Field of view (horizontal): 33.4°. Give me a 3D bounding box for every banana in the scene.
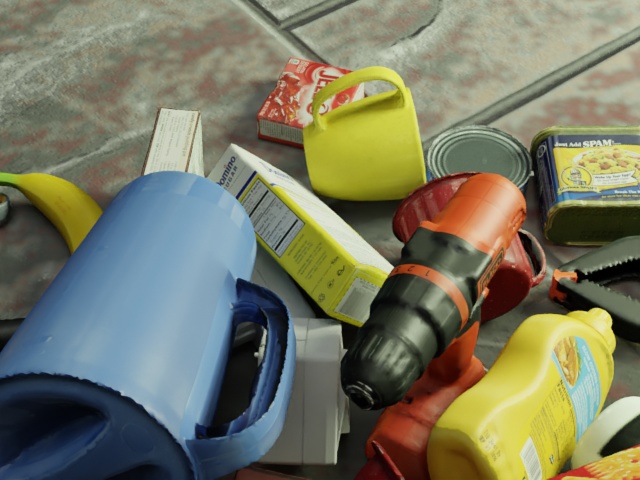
[{"bbox_3d":[-0.191,0.008,0.830,0.069,0.037,0.198,-25,54,-17],"label":"banana"}]

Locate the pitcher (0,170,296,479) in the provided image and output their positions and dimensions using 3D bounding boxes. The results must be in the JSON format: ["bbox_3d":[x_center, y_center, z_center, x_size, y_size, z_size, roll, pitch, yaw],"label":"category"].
[{"bbox_3d":[-0.102,0.059,0.647,0.149,0.145,0.242,33,33,-12],"label":"pitcher"}]

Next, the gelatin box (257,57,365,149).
[{"bbox_3d":[-0.007,-0.120,0.945,0.073,0.030,0.089,15,51,13],"label":"gelatin box"}]

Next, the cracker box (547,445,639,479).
[{"bbox_3d":[0.218,0.189,0.581,0.213,0.164,0.072,-16,6,-13],"label":"cracker box"}]

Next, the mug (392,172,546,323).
[{"bbox_3d":[0.118,0.011,0.796,0.117,0.093,0.081,7,49,-27],"label":"mug"}]

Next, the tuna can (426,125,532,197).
[{"bbox_3d":[0.130,-0.054,0.883,0.086,0.034,0.086,0,48,0],"label":"tuna can"}]

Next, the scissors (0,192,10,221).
[{"bbox_3d":[-0.353,-0.018,0.857,0.201,0.016,0.096,-1,31,0],"label":"scissors"}]

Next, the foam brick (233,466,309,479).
[{"bbox_3d":[-0.020,0.181,0.663,0.078,0.053,0.051,9,49,10],"label":"foam brick"}]

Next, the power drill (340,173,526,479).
[{"bbox_3d":[0.067,0.074,0.668,0.057,0.188,0.184,26,52,20],"label":"power drill"}]

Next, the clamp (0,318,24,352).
[{"bbox_3d":[-0.280,0.073,0.771,0.120,0.039,0.171,28,54,36],"label":"clamp"}]

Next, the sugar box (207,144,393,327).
[{"bbox_3d":[-0.005,0.001,0.782,0.048,0.093,0.176,-55,47,7],"label":"sugar box"}]

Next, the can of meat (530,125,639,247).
[{"bbox_3d":[0.224,-0.043,0.856,0.102,0.057,0.084,0,51,1],"label":"can of meat"}]

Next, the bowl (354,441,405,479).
[{"bbox_3d":[0.053,0.194,0.592,0.055,0.162,0.162,-33,54,-4],"label":"bowl"}]

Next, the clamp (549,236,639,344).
[{"bbox_3d":[0.279,0.046,0.790,0.210,0.036,0.164,-3,49,1],"label":"clamp"}]

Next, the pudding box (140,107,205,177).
[{"bbox_3d":[-0.115,-0.034,0.830,0.039,0.090,0.113,2,49,1],"label":"pudding box"}]

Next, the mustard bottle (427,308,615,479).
[{"bbox_3d":[0.144,0.104,0.698,0.058,0.096,0.191,3,33,42],"label":"mustard bottle"}]
